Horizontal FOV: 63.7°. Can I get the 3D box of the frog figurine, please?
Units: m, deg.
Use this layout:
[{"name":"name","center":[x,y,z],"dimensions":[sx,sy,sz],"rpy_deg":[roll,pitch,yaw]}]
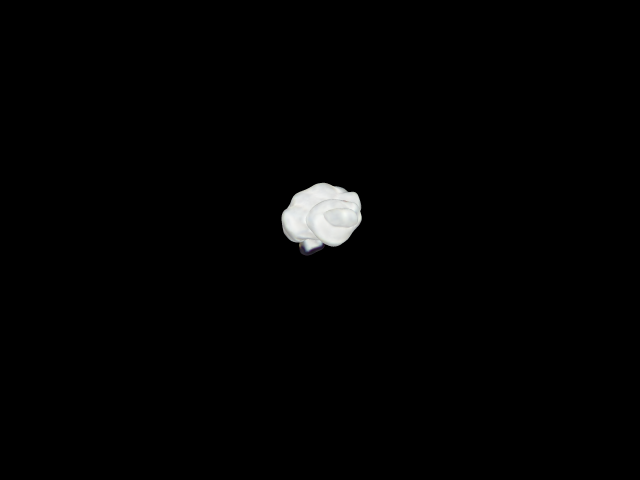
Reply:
[{"name":"frog figurine","center":[0.003,-0.043,0.850],"dimensions":[0.137,0.124,0.158],"rpy_deg":[-11,-10,-2]}]
